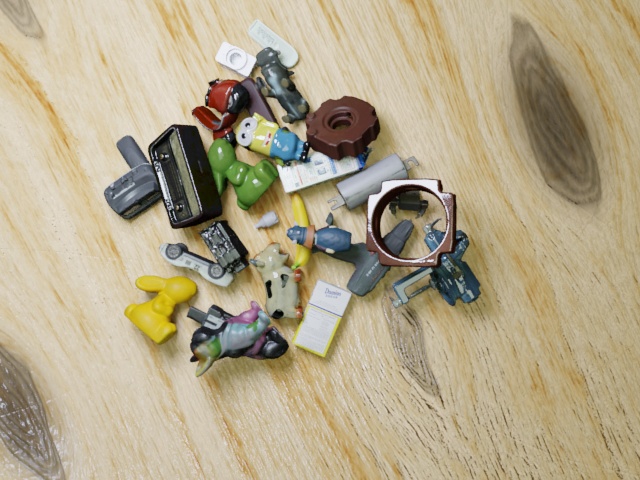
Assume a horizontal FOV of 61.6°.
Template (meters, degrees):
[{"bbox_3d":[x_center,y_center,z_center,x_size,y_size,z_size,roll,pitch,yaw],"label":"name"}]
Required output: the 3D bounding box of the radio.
[{"bbox_3d":[-0.323,-0.147,1.278,0.131,0.073,0.229,-22,82,37],"label":"radio"}]

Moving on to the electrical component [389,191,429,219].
[{"bbox_3d":[0.217,-0.091,1.337,0.102,0.078,0.045,0,134,-5],"label":"electrical component"}]

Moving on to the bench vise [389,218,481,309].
[{"bbox_3d":[0.273,0.081,1.322,0.241,0.129,0.223,-30,90,-2],"label":"bench vise"}]

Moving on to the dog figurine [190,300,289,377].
[{"bbox_3d":[-0.206,0.259,1.304,0.219,0.109,0.191,-36,120,-8],"label":"dog figurine"}]

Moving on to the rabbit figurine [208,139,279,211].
[{"bbox_3d":[-0.207,-0.166,1.309,0.170,0.121,0.159,43,111,-10],"label":"rabbit figurine"}]

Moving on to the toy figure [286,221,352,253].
[{"bbox_3d":[-0.003,-0.003,1.269,0.155,0.064,0.057,7,131,2],"label":"toy figure"}]

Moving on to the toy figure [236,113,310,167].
[{"bbox_3d":[-0.113,-0.227,1.266,0.180,0.089,0.082,18,66,2],"label":"toy figure"}]

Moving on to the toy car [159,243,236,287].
[{"bbox_3d":[-0.306,0.058,1.339,0.202,0.073,0.056,24,92,-2],"label":"toy car"}]

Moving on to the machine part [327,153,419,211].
[{"bbox_3d":[0.129,-0.143,1.325,0.243,0.079,0.079,-29,93,2],"label":"machine part"}]

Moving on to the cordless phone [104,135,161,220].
[{"bbox_3d":[-0.480,-0.159,1.333,0.146,0.088,0.184,-33,82,3],"label":"cordless phone"}]

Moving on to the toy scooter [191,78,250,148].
[{"bbox_3d":[-0.250,-0.317,1.300,0.135,0.075,0.183,33,128,13],"label":"toy scooter"}]

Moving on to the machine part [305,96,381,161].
[{"bbox_3d":[0.053,-0.270,1.278,0.179,0.056,0.179,-6,53,8],"label":"machine part"}]

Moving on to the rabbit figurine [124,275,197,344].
[{"bbox_3d":[-0.389,0.155,1.342,0.162,0.122,0.173,42,79,7],"label":"rabbit figurine"}]

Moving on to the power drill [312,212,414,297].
[{"bbox_3d":[0.097,0.009,1.341,0.207,0.086,0.232,28,93,-9],"label":"power drill"}]

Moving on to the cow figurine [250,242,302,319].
[{"bbox_3d":[-0.108,0.102,1.341,0.127,0.085,0.194,-4,95,-6],"label":"cow figurine"}]

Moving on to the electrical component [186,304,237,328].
[{"bbox_3d":[-0.276,0.204,1.362,0.119,0.048,0.074,22,94,-1],"label":"electrical component"}]

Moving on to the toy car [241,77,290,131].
[{"bbox_3d":[-0.140,-0.303,1.326,0.089,0.053,0.202,-28,95,17],"label":"toy car"}]

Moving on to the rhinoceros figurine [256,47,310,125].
[{"bbox_3d":[-0.087,-0.373,1.296,0.073,0.112,0.190,-25,108,29],"label":"rhinoceros figurine"}]

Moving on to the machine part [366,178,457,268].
[{"bbox_3d":[0.212,-0.037,1.239,0.202,0.087,0.201,0,86,18],"label":"machine part"}]

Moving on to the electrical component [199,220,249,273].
[{"bbox_3d":[-0.227,0.018,1.316,0.058,0.115,0.134,-34,93,6],"label":"electrical component"}]
